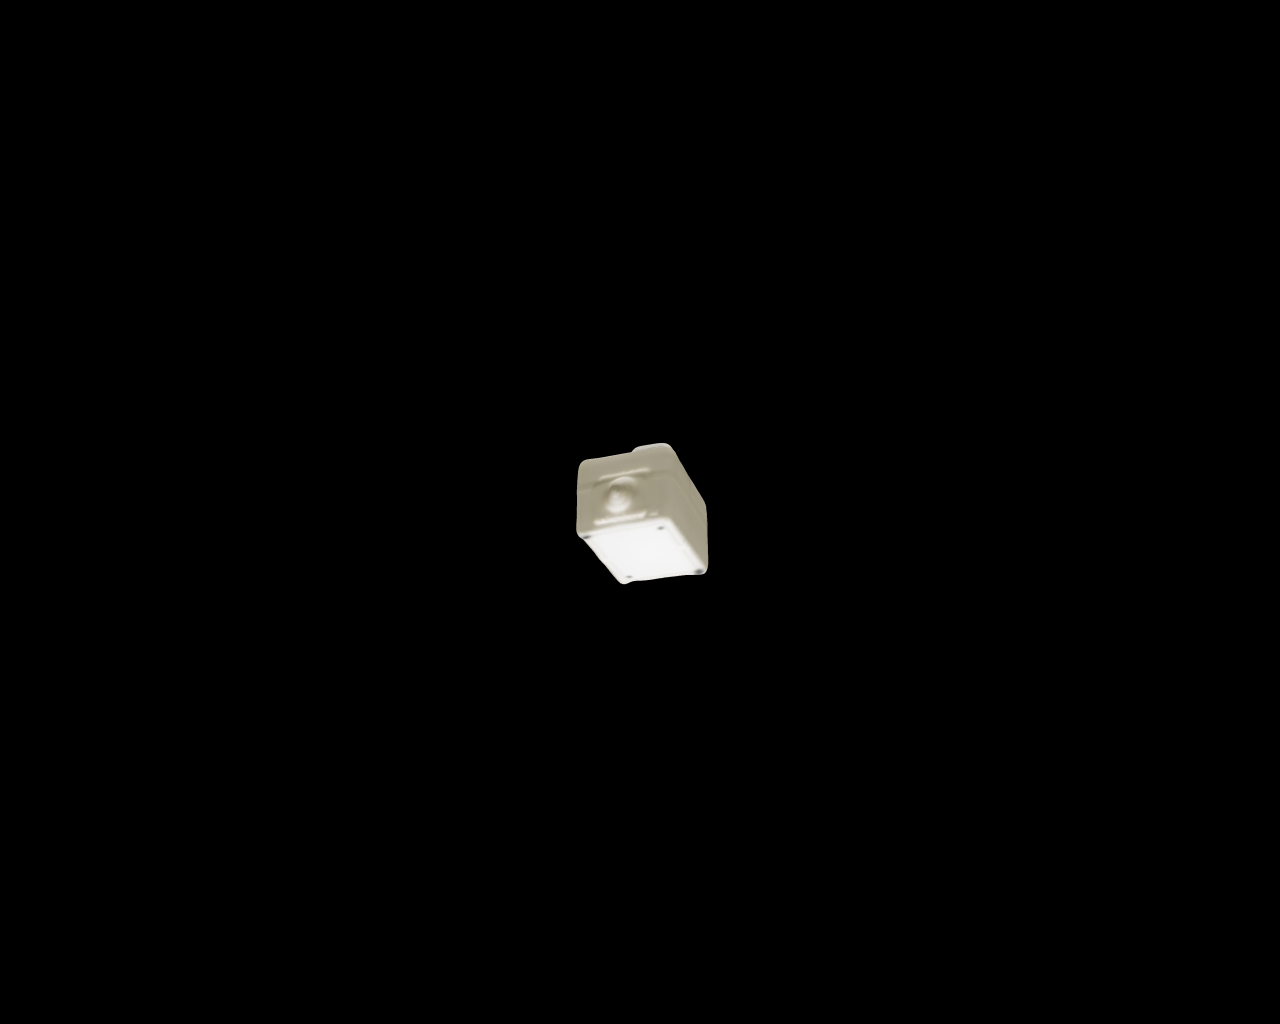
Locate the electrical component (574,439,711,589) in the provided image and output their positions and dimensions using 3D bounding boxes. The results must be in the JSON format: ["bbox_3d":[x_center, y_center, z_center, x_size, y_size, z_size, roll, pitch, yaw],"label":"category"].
[{"bbox_3d":[0.001,-0.003,0.650,0.062,0.061,0.096,-9,-30,17],"label":"electrical component"}]
